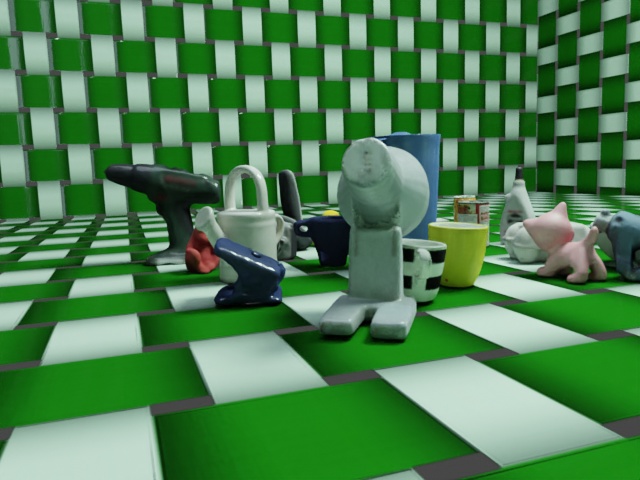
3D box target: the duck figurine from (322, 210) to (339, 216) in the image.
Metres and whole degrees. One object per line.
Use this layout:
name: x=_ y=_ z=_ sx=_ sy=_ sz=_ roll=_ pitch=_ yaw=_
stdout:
duck figurine: x=0.031 y=-0.027 z=1.361 sx=0.104 sy=0.086 sz=0.078 roll=2 pitch=8 yaw=33

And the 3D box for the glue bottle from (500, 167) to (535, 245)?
glue bottle: x=0.438 y=-0.074 z=1.268 sx=0.077 sy=0.173 sz=0.037 roll=3 pitch=9 yaw=38

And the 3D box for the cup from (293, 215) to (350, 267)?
cup: x=0.010 y=0.004 z=1.071 sx=0.118 sy=0.095 sz=0.091 roll=-3 pitch=7 yaw=-10

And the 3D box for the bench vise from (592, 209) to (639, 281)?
bench vise: x=0.511 y=-0.047 z=0.821 sx=0.207 sy=0.220 sz=0.122 roll=0 pitch=7 yaw=15

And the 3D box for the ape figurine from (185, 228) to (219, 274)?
ape figurine: x=-0.220 y=0.013 z=1.075 sx=0.078 sy=0.092 sz=0.075 roll=-7 pitch=9 yaw=-37

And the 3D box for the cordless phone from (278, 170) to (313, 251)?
cordless phone: x=-0.086 y=-0.070 z=1.332 sx=0.094 sy=0.185 sz=0.147 roll=-7 pitch=9 yaw=-36

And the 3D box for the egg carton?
egg carton: x=0.424 y=0.003 z=1.066 sx=0.150 sy=0.069 sz=0.107 roll=-2 pitch=7 yaw=-3

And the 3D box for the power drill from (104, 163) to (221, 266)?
power drill: x=-0.319 y=-0.056 z=1.185 sx=0.230 sy=0.208 sz=0.075 roll=-4 pitch=7 yaw=-12

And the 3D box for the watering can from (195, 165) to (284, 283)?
watering can: x=-0.128 y=-0.029 z=0.965 sx=0.100 sy=0.194 sz=0.173 roll=1 pitch=7 yaw=20

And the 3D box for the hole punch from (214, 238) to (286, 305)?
hole punch: x=-0.099 y=0.041 z=0.814 sx=0.101 sy=0.091 sz=0.108 roll=-3 pitch=7 yaw=-5

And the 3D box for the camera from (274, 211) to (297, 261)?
camera: x=-0.132 y=-0.005 z=1.157 sx=0.143 sy=0.101 sz=0.137 roll=0 pitch=7 yaw=16

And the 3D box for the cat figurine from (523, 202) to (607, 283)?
cat figurine: x=0.381 y=0.000 z=0.896 sx=0.067 sy=0.118 sz=0.127 roll=-5 pitch=8 yaw=-25

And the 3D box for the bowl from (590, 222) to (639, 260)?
bowl: x=0.548 y=0.008 z=0.969 sx=0.167 sy=0.075 sz=0.167 roll=-2 pitch=7 yaw=1

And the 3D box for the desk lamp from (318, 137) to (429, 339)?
desk lamp: x=0.069 y=-0.011 z=0.684 sx=0.117 sy=0.213 sz=0.203 roll=0 pitch=7 yaw=13
